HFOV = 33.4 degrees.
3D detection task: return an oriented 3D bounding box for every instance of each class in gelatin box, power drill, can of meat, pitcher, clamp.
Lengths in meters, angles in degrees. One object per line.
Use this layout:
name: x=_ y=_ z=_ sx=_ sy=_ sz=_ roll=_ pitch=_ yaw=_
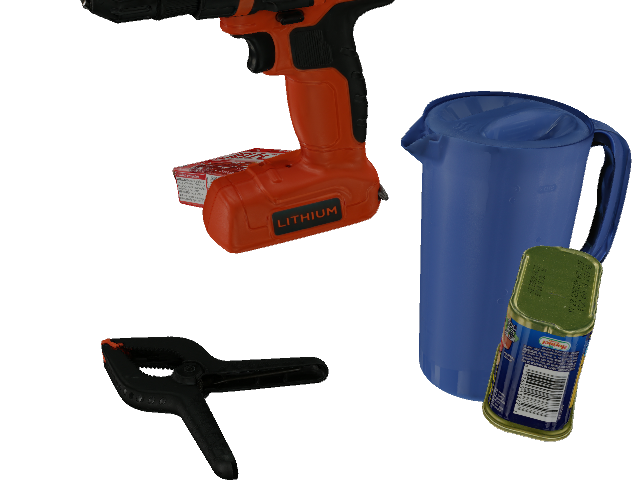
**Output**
gelatin box: x=-0.053 y=-0.045 z=0.761 sx=0.073 sy=0.030 sz=0.089 roll=-17 pitch=16 yaw=-31
power drill: x=-0.032 y=-0.086 z=0.578 sx=0.184 sy=0.188 sz=0.057 roll=-13 pitch=38 yaw=-18
can of meat: x=0.143 y=0.062 z=0.679 sx=0.057 sy=0.084 sz=0.102 roll=13 pitch=32 yaw=12
pitcher: x=0.153 y=0.006 z=0.881 sx=0.149 sy=0.243 sz=0.144 roll=18 pitch=31 yaw=29
clamp: x=-0.108 y=0.128 z=0.977 sx=0.210 sy=0.036 sz=0.164 roll=21 pitch=36 yaw=31
